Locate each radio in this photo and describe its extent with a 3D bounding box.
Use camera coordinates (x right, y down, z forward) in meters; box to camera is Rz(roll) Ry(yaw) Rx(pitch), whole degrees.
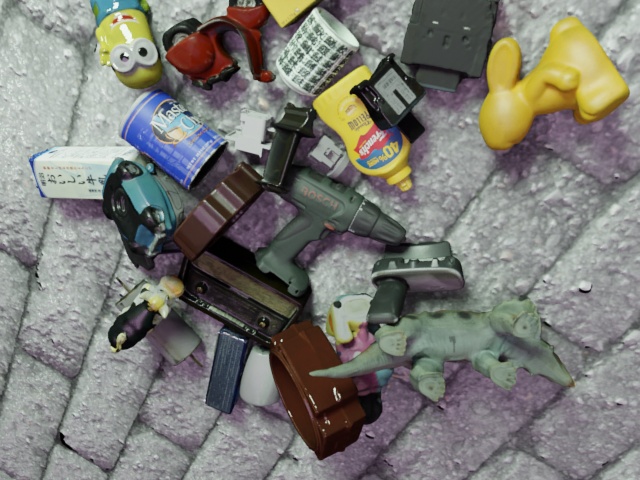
[{"bbox_3d":[-0.144,0.092,0.978,0.230,0.073,0.131,30,119,1],"label":"radio"}]

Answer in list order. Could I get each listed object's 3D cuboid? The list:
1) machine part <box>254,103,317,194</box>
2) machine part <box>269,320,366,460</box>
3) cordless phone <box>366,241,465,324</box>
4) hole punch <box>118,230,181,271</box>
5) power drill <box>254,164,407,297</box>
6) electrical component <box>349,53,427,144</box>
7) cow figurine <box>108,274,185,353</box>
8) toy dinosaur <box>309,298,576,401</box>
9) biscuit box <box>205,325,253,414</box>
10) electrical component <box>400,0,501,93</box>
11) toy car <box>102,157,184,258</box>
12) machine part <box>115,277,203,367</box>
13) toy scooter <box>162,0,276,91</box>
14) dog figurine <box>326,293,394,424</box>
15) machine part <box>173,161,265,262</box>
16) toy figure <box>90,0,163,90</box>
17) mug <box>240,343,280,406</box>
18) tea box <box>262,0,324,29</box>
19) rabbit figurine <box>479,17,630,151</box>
[{"bbox_3d":[-0.051,-0.137,0.811,0.084,0.039,0.138,28,99,42],"label":"machine part"},{"bbox_3d":[-0.012,0.258,0.923,0.202,0.087,0.200,58,158,31],"label":"machine part"},{"bbox_3d":[0.145,0.075,0.825,0.147,0.184,0.088,-3,110,17],"label":"cordless phone"},{"bbox_3d":[-0.310,-0.017,0.976,0.116,0.092,0.142,14,127,46],"label":"hole punch"},{"bbox_3d":[-0.002,-0.003,0.890,0.232,0.086,0.207,36,123,-1],"label":"power drill"},{"bbox_3d":[0.105,-0.186,0.744,0.075,0.048,0.119,-43,103,-9],"label":"electrical component"},{"bbox_3d":[-0.313,0.129,0.951,0.068,0.098,0.167,43,116,-8],"label":"cow figurine"},{"bbox_3d":[0.189,0.158,0.822,0.405,0.192,0.131,0,88,1],"label":"toy dinosaur"},{"bbox_3d":[-0.181,0.253,1.075,0.063,0.059,0.202,19,118,5],"label":"biscuit box"},{"bbox_3d":[0.173,-0.271,0.722,0.115,0.058,0.134,14,118,11],"label":"electrical component"},{"bbox_3d":[-0.271,-0.055,0.855,0.162,0.103,0.109,50,128,21],"label":"toy car"},{"bbox_3d":[-0.318,0.163,1.062,0.079,0.079,0.243,-36,101,27],"label":"machine part"},{"bbox_3d":[-0.138,-0.278,0.798,0.184,0.075,0.135,-22,107,19],"label":"toy scooter"},{"bbox_3d":[0.066,0.220,0.965,0.108,0.192,0.219,-12,146,-19],"label":"dog figurine"},{"bbox_3d":[-0.161,-0.046,0.866,0.056,0.179,0.179,43,119,-5],"label":"machine part"},{"bbox_3d":[-0.290,-0.316,0.807,0.082,0.089,0.180,-23,84,13],"label":"toy figure"},{"bbox_3d":[-0.100,0.259,1.046,0.110,0.081,0.107,9,109,10],"label":"mug"},{"bbox_3d":[-0.008,-0.376,0.716,0.170,0.068,0.098,-32,104,28],"label":"tea box"},{"bbox_3d":[0.278,-0.191,0.695,0.173,0.122,0.162,-36,97,28],"label":"rabbit figurine"}]
